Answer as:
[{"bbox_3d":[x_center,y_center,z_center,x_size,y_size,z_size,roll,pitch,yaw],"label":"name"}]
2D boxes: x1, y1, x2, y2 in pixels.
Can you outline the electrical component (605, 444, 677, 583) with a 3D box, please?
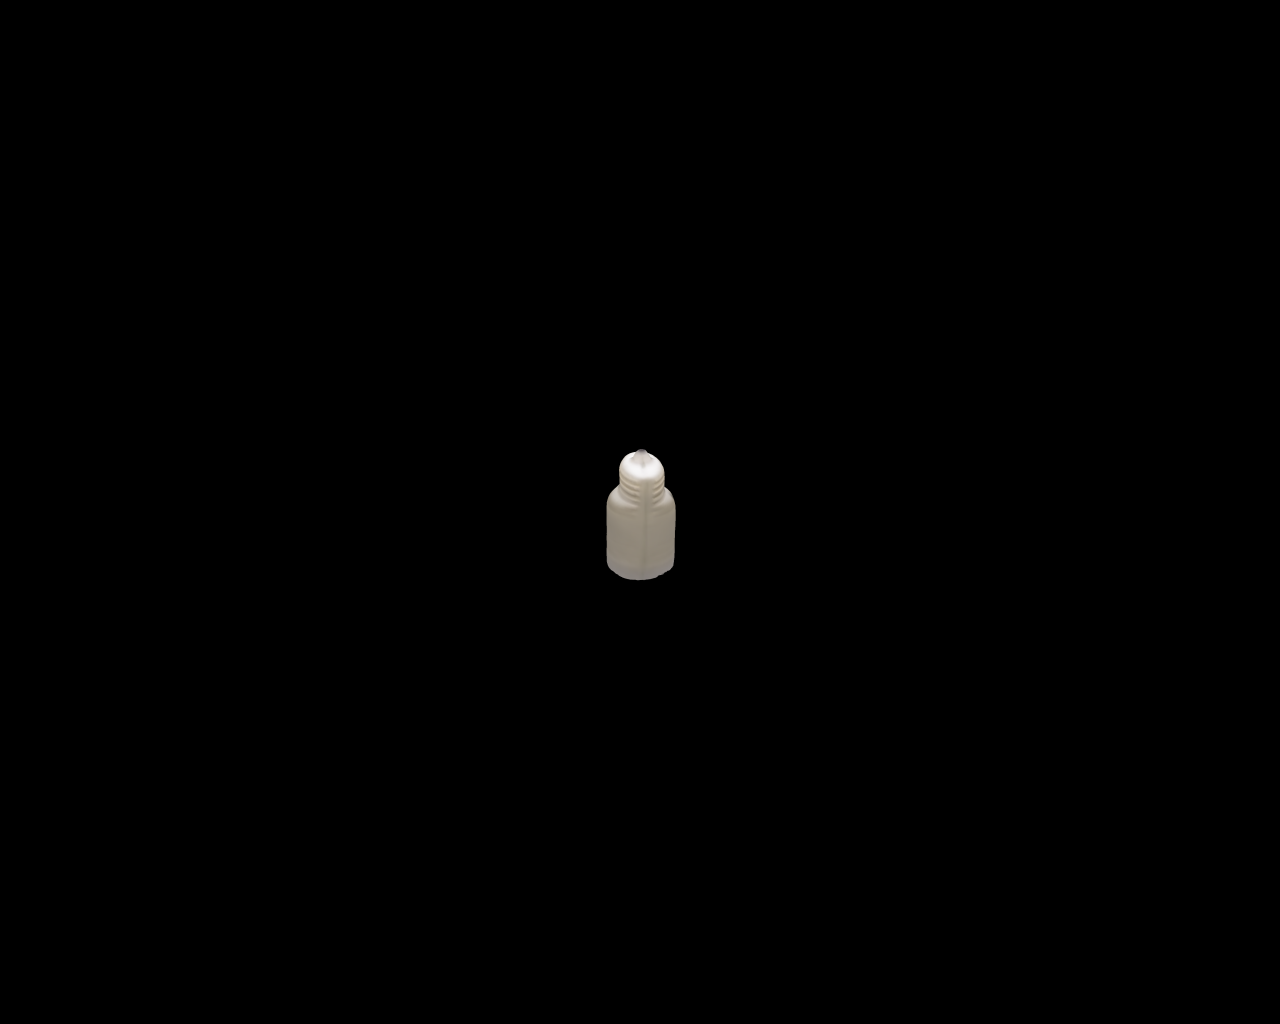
[{"bbox_3d":[0.001,-0.003,0.650,0.043,0.080,0.043,0,28,0],"label":"electrical component"}]
